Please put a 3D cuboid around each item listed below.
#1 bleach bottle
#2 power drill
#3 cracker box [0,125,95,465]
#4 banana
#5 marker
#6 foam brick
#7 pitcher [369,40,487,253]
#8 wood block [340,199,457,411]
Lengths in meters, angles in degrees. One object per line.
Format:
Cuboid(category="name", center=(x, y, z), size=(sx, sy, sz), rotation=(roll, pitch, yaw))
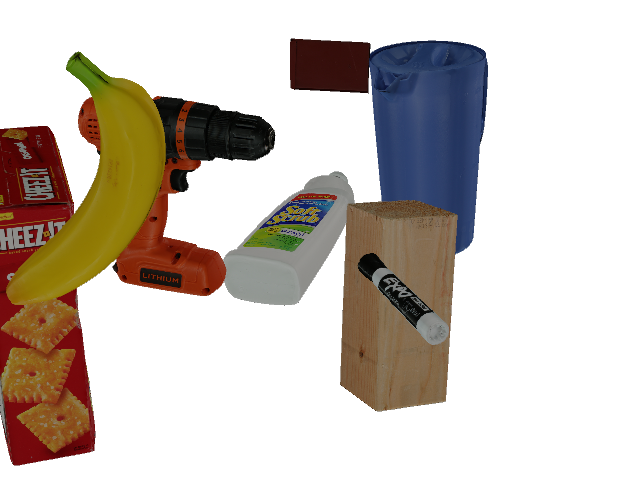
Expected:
Cuboid(category="bleach bottle", center=(-0.026, -0.016, 1.334), size=(0.103, 0.068, 0.250), rotation=(7, 34, 19))
Cuboid(category="power drill", center=(-0.129, -0.042, 0.993), size=(0.184, 0.188, 0.057), rotation=(9, 30, 15))
Cuboid(category="cracker box", center=(-0.224, 0.038, 0.830), size=(0.072, 0.214, 0.164), rotation=(-7, 28, -18))
Cuboid(category="banana", center=(-0.135, -0.026, 0.635), size=(0.069, 0.198, 0.037), rotation=(19, 38, -10))
Cuboid(category="marker", center=(0.059, 0.041, 0.795), size=(0.020, 0.020, 0.121), rotation=(0, 24, -25))
Cuboid(category="foam brick", center=(0.009, -0.179, 1.091), size=(0.078, 0.051, 0.053), rotation=(2, 11, -7))
Cuboid(category="pitcher", center=(0.134, -0.110, 1.261), size=(0.149, 0.243, 0.145), rotation=(-4, 25, -1))
Cuboid(category="wood block", center=(0.082, 0.066, 1.148), size=(0.090, 0.206, 0.091), rotation=(-4, 14, -26))
